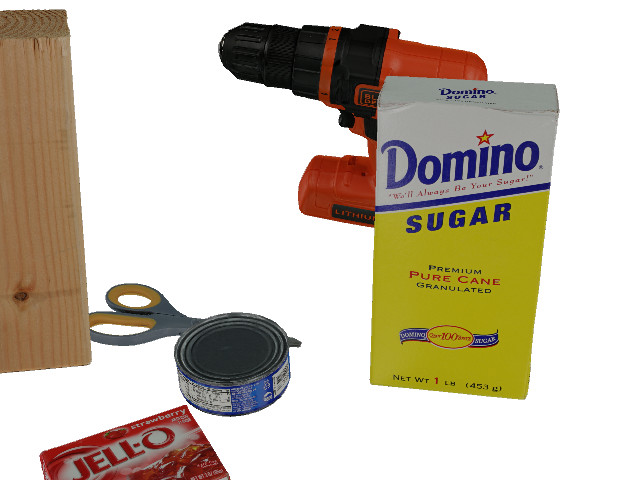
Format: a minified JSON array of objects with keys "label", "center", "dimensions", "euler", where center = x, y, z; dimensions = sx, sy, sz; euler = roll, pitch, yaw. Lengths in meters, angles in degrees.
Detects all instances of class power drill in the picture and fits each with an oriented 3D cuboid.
[{"label":"power drill","center":[0.020,-0.083,0.786],"dimensions":[0.184,0.057,0.188],"euler":[11,-29,6]}]

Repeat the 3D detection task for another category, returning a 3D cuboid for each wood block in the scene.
[{"label":"wood block","center":[-0.194,-0.030,0.655],"dimensions":[0.090,0.206,0.090],"euler":[-4,23,-13]}]

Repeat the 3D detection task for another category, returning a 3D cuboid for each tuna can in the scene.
[{"label":"tuna can","center":[-0.065,0.092,0.799],"dimensions":[0.086,0.034,0.086],"euler":[-2,32,1]}]

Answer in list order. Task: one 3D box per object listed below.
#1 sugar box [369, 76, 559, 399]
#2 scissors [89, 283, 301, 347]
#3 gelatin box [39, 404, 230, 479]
[{"label":"sugar box","center":[0.076,0.001,0.586],"dimensions":[0.093,0.176,0.048],"euler":[4,30,9]},{"label":"scissors","center":[-0.123,0.072,1.010],"dimensions":[0.201,0.016,0.096],"euler":[0,33,-7]},{"label":"gelatin box","center":[-0.102,0.131,0.585],"dimensions":[0.089,0.030,0.073],"euler":[-15,28,-20]}]
